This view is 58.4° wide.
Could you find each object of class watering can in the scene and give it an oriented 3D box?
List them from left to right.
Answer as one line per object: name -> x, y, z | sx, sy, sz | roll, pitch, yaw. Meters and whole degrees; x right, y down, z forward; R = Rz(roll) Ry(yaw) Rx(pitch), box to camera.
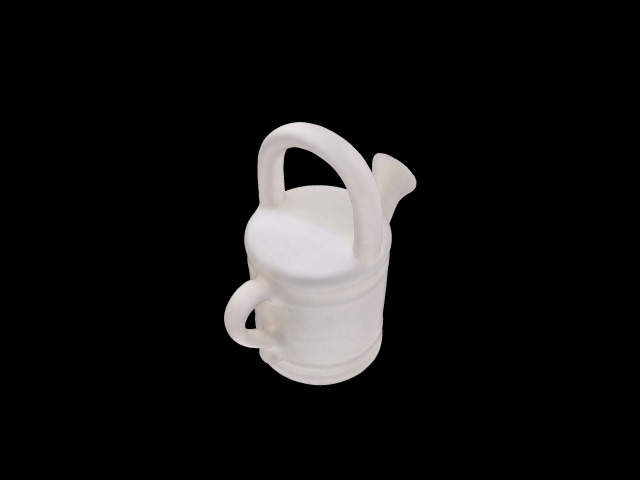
watering can -> 0.002, 0.000, 0.401 | 0.100, 0.194, 0.173 | 13, 45, 14
